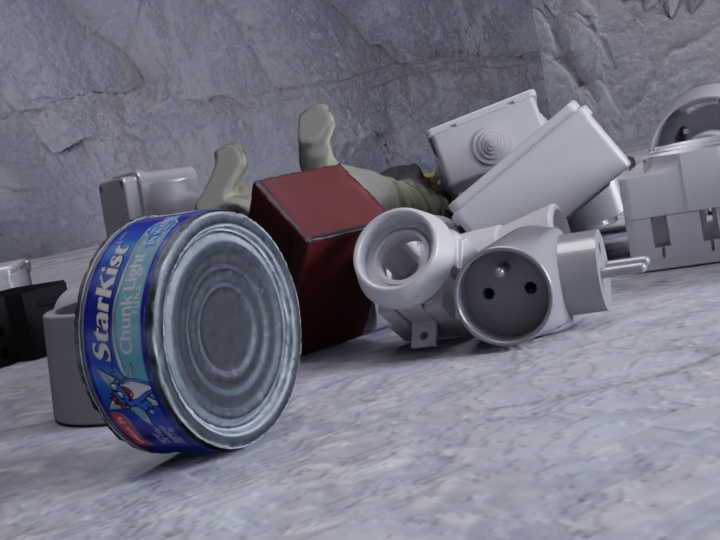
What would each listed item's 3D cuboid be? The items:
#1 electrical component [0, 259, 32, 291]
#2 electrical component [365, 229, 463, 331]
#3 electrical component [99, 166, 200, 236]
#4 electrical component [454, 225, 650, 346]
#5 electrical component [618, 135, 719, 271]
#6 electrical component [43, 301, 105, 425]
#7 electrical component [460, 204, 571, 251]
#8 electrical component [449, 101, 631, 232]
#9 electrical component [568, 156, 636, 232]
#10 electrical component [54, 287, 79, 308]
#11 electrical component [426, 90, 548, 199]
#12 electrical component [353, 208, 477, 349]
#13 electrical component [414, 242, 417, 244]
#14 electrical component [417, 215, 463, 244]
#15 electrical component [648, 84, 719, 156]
[{"bbox_3d":[-0.292,0.028,0.853,0.061,0.061,0.096,-11,6,-7],"label":"electrical component"},{"bbox_3d":[0.026,0.008,0.580,0.065,0.044,0.044,-18,8,-21],"label":"electrical component"},{"bbox_3d":[-0.160,-0.022,0.844,0.057,0.113,0.078,-11,5,-28],"label":"electrical component"},{"bbox_3d":[0.090,0.003,0.484,0.079,0.044,0.077,-9,6,20],"label":"electrical component"},{"bbox_3d":[0.212,-0.046,0.651,0.089,0.061,0.150,-9,6,21],"label":"electrical component"},{"bbox_3d":[-0.096,0.028,0.507,0.108,0.060,0.108,-11,6,1],"label":"electrical component"},{"bbox_3d":[0.091,-0.011,0.644,0.065,0.044,0.044,-13,4,25],"label":"electrical component"},{"bbox_3d":[0.118,-0.056,0.720,0.109,0.056,0.109,-40,-1,8],"label":"electrical component"},{"bbox_3d":[0.166,-0.059,0.823,0.099,0.064,0.099,-23,0,0],"label":"electrical component"},{"bbox_3d":[-0.157,0.030,0.670,0.055,0.045,0.045,-7,7,33],"label":"electrical component"},{"bbox_3d":[0.105,-0.094,0.850,0.100,0.048,0.100,-21,-9,7],"label":"electrical component"},{"bbox_3d":[0.027,0.002,0.500,0.048,0.066,0.055,-8,-27,25],"label":"electrical component"},{"bbox_3d":[0.000,0.000,0.645,0.080,0.051,0.080,-11,6,1],"label":"electrical component"},{"bbox_3d":[0.049,-0.011,0.703,0.043,0.043,0.081,-10,6,6],"label":"electrical component"},{"bbox_3d":[0.259,-0.084,0.777,0.099,0.099,0.064,-7,13,32],"label":"electrical component"}]
